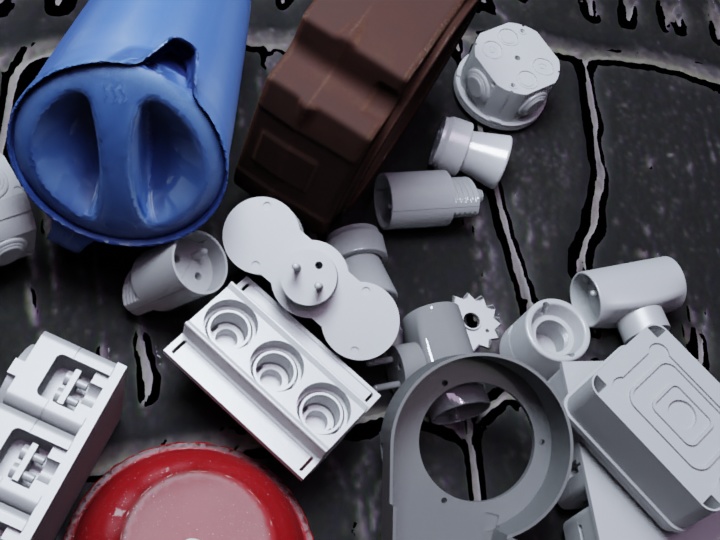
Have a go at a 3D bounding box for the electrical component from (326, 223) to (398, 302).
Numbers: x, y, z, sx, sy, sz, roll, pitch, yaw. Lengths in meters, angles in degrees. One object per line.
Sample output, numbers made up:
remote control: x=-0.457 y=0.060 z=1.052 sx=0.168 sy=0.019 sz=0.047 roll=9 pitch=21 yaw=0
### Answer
electrical component: x=0.000 y=0.000 z=0.779 sx=0.045 sy=0.045 sz=0.055 roll=-5 pitch=64 yaw=-17

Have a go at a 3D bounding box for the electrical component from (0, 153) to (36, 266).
electrical component: x=-0.253 y=-0.037 z=0.711 sx=0.051 sy=0.080 sz=0.080 roll=-24 pitch=71 yaw=-31

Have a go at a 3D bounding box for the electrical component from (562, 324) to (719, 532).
electrical component: x=0.196 y=0.103 z=0.697 sx=0.078 sy=0.057 sz=0.113 roll=-36 pitch=76 yaw=-28

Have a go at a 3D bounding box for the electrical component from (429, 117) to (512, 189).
electrical component: x=0.087 y=-0.094 z=0.853 sx=0.055 sy=0.045 sz=0.045 roll=19 pitch=59 yaw=-4

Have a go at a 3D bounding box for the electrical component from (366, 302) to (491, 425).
electrical component: x=0.043 y=0.068 z=0.754 sx=0.079 sy=0.043 sz=0.077 roll=-8 pitch=65 yaw=-19

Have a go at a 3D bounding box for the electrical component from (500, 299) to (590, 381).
electrical component: x=0.136 y=0.053 z=0.786 sx=0.055 sy=0.047 sz=0.055 roll=6 pitch=61 yaw=-12

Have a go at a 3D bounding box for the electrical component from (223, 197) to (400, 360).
electrical component: x=-0.033 y=0.006 z=0.710 sx=0.138 sy=0.073 sz=0.052 roll=41 pitch=89 yaw=3

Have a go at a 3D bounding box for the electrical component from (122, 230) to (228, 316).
electrical component: x=-0.130 y=0.005 z=0.724 sx=0.043 sy=0.081 sz=0.043 roll=16 pitch=65 yaw=-39

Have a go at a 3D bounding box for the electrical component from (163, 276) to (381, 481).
electrical component: x=-0.060 y=0.074 z=0.712 sx=0.121 sy=0.063 sz=0.079 roll=41 pitch=60 yaw=9

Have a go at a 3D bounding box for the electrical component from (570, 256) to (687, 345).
electrical component: x=0.211 y=0.032 z=0.818 sx=0.077 sy=0.044 sz=0.079 roll=-10 pitch=65 yaw=-20

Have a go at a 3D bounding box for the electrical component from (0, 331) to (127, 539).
electrical component: x=-0.202 y=0.122 z=0.632 sx=0.062 sy=0.089 sz=0.150 roll=25 pitch=59 yaw=-1

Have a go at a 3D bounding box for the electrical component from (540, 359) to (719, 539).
electrical component: x=0.193 y=0.159 z=0.736 sx=0.105 sy=0.060 sz=0.186 roll=1 pitch=62 yaw=-15

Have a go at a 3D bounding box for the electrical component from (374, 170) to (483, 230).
electrical component: x=0.056 y=-0.055 z=0.824 sx=0.081 sy=0.043 sz=0.043 roll=-4 pitch=64 yaw=-18

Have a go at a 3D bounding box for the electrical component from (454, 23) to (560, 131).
electrical component: x=0.122 y=-0.161 z=0.895 sx=0.080 sy=0.051 sz=0.080 roll=6 pitch=61 yaw=-12
